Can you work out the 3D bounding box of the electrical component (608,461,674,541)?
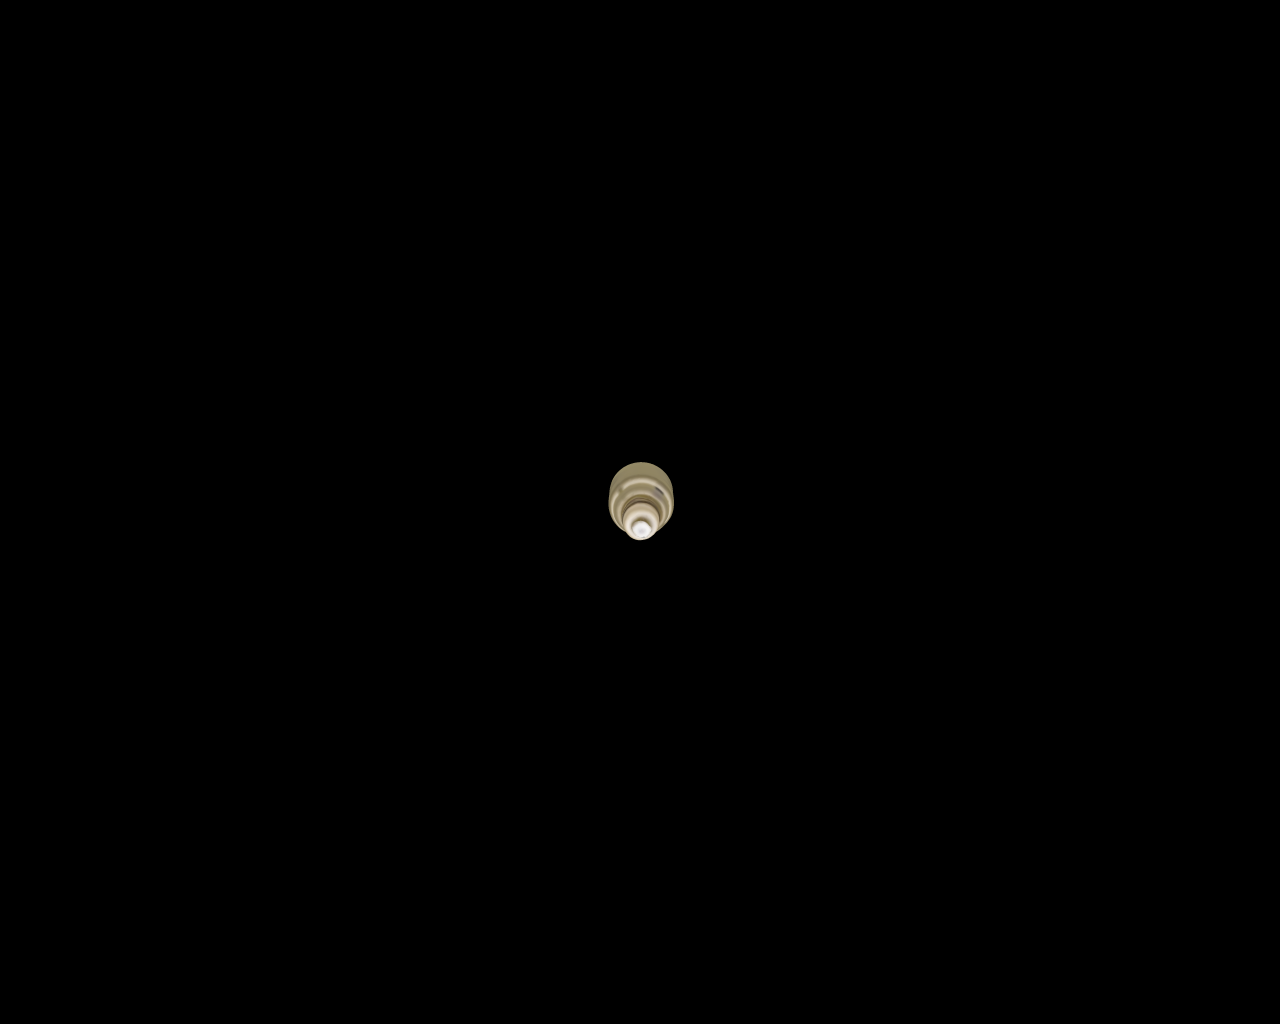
[{"bbox_3d":[0.001,-0.003,0.650,0.040,0.040,0.078,0,21,0],"label":"electrical component"}]
